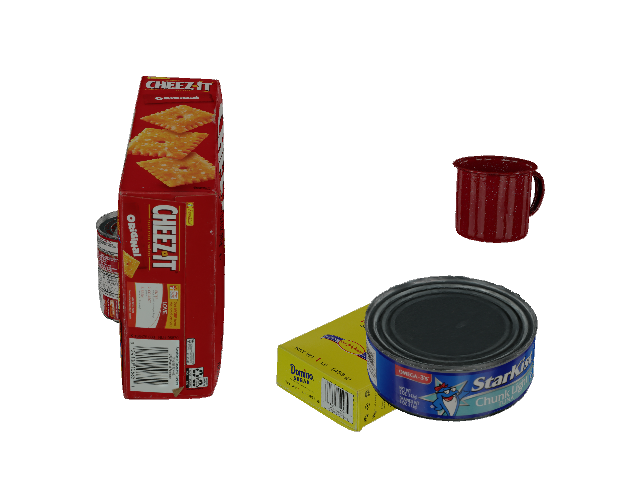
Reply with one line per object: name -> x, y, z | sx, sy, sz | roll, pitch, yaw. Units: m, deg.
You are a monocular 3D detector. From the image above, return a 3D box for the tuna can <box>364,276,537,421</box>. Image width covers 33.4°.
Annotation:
tuna can -> 0.065, 0.053, 0.538 | 0.086, 0.034, 0.086 | -3, 28, 1

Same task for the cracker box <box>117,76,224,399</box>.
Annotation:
cracker box -> -0.106, -0.010, 0.794 | 0.072, 0.164, 0.213 | 1, 28, -5

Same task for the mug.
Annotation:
mug -> 0.203, -0.048, 1.199 | 0.117, 0.081, 0.093 | -9, 19, -31

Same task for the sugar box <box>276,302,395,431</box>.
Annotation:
sugar box -> 0.058, 0.091, 0.892 | 0.175, 0.048, 0.093 | -24, 37, -39

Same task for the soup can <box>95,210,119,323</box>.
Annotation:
soup can -> -0.197, 0.028, 1.109 | 0.068, 0.102, 0.068 | 2, 26, -1
